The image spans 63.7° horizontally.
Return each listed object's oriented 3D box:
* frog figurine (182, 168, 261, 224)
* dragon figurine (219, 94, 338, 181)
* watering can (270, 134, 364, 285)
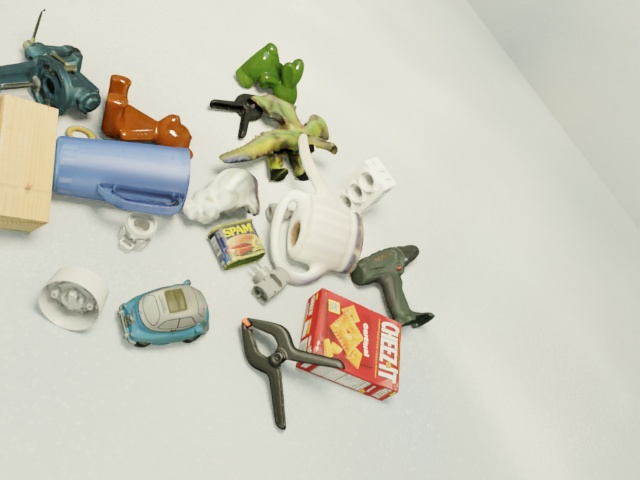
[{"bbox_3d":[-0.214,-0.096,1.096,0.159,0.120,0.140,0,26,-25],"label":"frog figurine"},{"bbox_3d":[-0.109,-0.277,1.310,0.411,0.120,0.247,-2,52,-43],"label":"dragon figurine"},{"bbox_3d":[0.004,-0.060,1.188,0.223,0.103,0.352,19,72,-25],"label":"watering can"}]
